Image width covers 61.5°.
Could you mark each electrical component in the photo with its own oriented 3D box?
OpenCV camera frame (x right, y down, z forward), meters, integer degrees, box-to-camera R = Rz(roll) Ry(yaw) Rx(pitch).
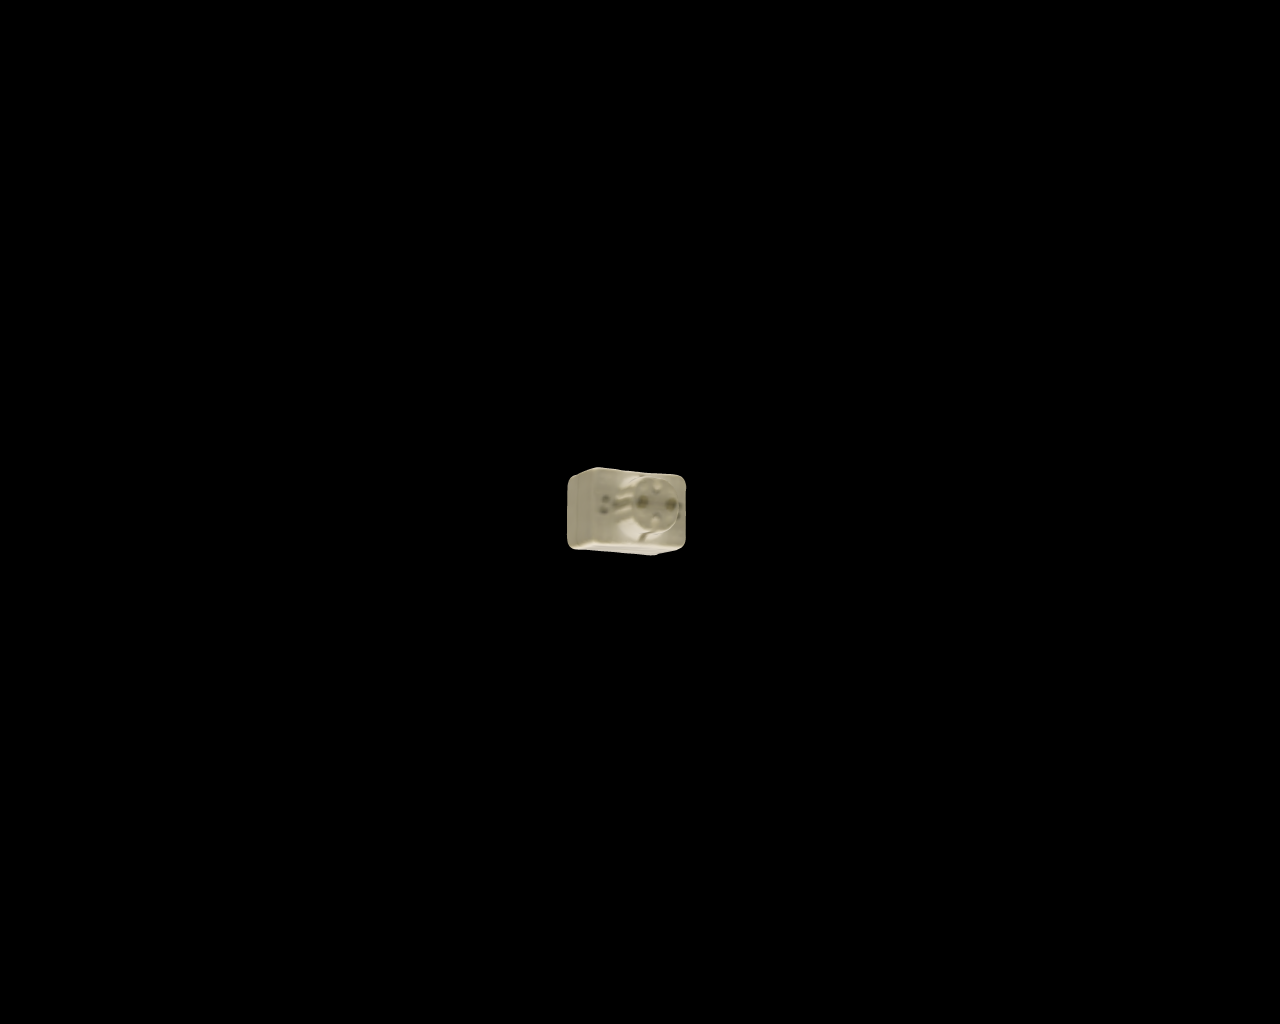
[{"bbox_3d":[0.001,-0.003,0.650,0.066,0.047,0.076,5,-11,-28],"label":"electrical component"}]
